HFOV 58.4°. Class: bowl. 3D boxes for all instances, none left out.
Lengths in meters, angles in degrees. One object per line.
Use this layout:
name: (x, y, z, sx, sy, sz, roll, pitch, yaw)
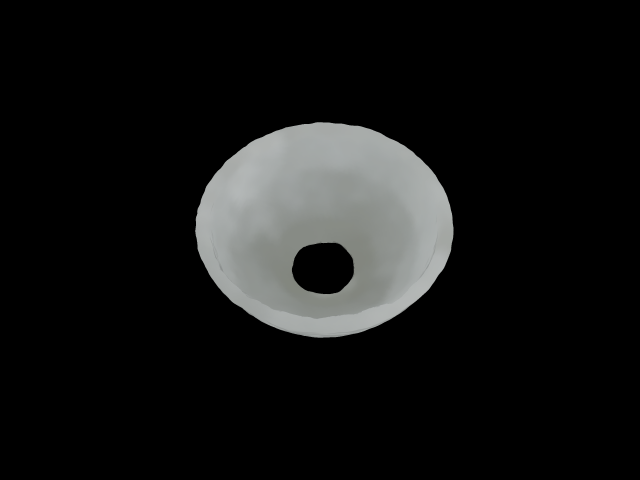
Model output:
bowl: (0.004, 0.001, 0.400, 0.167, 0.075, 0.167, 0, 56, 0)
